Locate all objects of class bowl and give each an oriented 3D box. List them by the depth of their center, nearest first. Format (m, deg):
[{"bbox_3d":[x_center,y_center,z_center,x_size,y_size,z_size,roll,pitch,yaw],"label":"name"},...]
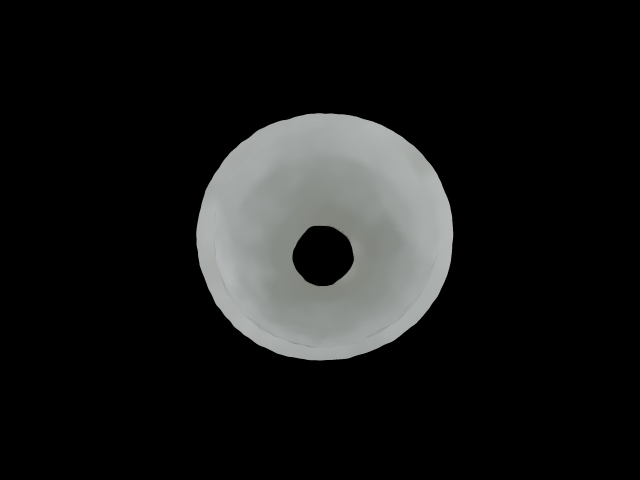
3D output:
[{"bbox_3d":[0.004,0.001,0.400,0.167,0.075,0.167,0,75,0],"label":"bowl"}]
